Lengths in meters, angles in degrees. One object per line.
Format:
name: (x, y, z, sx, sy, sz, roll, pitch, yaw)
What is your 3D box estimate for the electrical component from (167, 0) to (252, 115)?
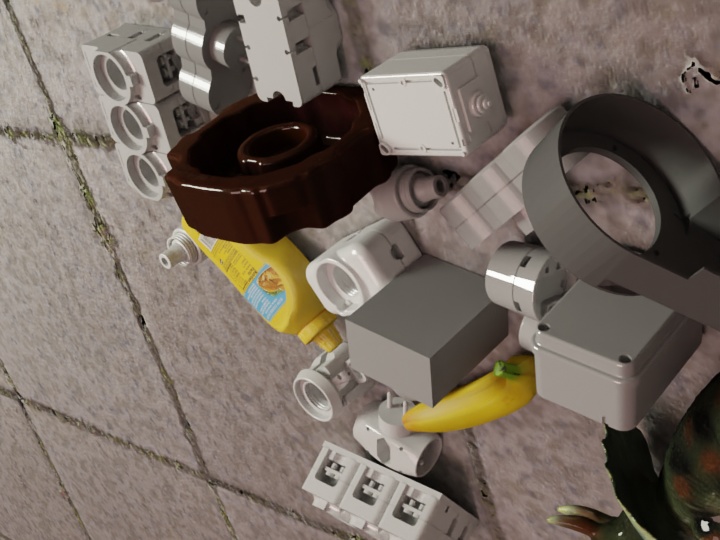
electrical component: (-0.112, -0.189, 0.888, 0.074, 0.052, 0.138, 27, 138, 30)

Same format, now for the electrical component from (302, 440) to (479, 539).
electrical component: (0.027, 0.235, 1.064, 0.150, 0.061, 0.089, 17, 163, 38)

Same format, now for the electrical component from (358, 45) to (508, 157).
electrical component: (0.059, -0.119, 0.753, 0.096, 0.061, 0.061, 7, 125, 44)

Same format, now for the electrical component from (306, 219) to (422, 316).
electrical component: (0.000, 0.000, 0.922, 0.095, 0.059, 0.053, -23, 103, 53)

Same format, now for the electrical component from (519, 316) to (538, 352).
electrical component: (0.157, 0.052, 0.812, 0.078, 0.040, 0.040, 23, 136, 34)

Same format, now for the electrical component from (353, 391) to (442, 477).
electrical component: (0.036, 0.148, 1.025, 0.077, 0.043, 0.079, 27, 137, 30)

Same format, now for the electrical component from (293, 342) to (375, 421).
electrical component: (-0.028, 0.111, 1.051, 0.058, 0.057, 0.078, 56, 144, -6)

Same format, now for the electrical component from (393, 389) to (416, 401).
electrical component: (0.048, 0.068, 0.942, 0.079, 0.044, 0.077, 49, 144, 4)

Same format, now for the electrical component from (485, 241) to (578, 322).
electrical component: (0.126, 0.007, 0.796, 0.047, 0.055, 0.055, 19, 133, 42)

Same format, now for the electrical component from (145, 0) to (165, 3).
electrical component: (-0.186, -0.259, 0.916, 0.062, 0.048, 0.048, 34, 141, 34)

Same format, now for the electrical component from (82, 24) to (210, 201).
electrical component: (-0.195, -0.146, 1.008, 0.089, 0.062, 0.150, 16, 132, 39)

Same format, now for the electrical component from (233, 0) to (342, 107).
electrical component: (-0.052, -0.180, 0.826, 0.050, 0.056, 0.089, 17, 132, 39)

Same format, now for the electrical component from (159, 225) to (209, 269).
electrical component: (-0.175, -0.024, 1.091, 0.043, 0.062, 0.043, 29, 138, 29)

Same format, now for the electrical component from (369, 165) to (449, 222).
electrical component: (0.041, -0.061, 0.838, 0.062, 0.043, 0.043, -7, 115, 49)

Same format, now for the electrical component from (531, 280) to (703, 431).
electrical component: (0.175, 0.043, 0.722, 0.078, 0.113, 0.057, 22, 138, 35)

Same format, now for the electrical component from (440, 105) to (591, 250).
electrical component: (0.119, -0.049, 0.755, 0.073, 0.052, 0.138, 50, 144, 2)
